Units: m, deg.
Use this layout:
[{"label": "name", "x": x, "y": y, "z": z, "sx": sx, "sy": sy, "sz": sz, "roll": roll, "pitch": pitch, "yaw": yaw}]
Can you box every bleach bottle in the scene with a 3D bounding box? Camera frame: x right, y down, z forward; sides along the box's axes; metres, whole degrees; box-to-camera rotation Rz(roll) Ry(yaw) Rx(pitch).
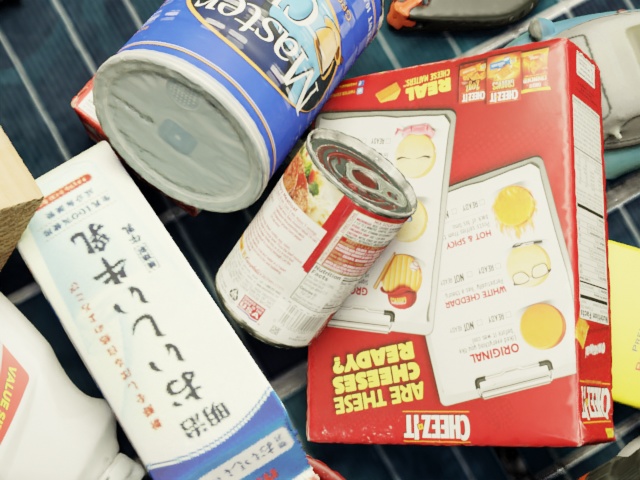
[{"label": "bleach bottle", "x": -0.205, "y": 0.065, "z": 0.616, "sx": 0.251, "sy": 0.068, "sz": 0.102, "roll": 36, "pitch": 79, "yaw": -1}]

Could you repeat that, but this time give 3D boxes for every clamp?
[{"label": "clamp", "x": 0.125, "y": -0.210, "z": 0.703, "sx": 0.210, "sy": 0.036, "sz": 0.164, "roll": -29, "pitch": 85, "yaw": -11}]

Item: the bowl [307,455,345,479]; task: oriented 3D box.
[{"label": "bowl", "x": -0.041, "y": 0.197, "z": 0.610, "sx": 0.162, "sy": 0.055, "sz": 0.162, "roll": 1, "pitch": 80, "yaw": -5}]

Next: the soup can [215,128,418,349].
[{"label": "soup can", "x": -0.004, "y": 0.001, "z": 0.571, "sx": 0.068, "sy": 0.068, "sz": 0.102, "roll": 37, "pitch": 116, "yaw": 2}]

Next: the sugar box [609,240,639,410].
[{"label": "sugar box", "x": 0.184, "y": 0.052, "z": 0.641, "sx": 0.176, "sy": 0.048, "sz": 0.093, "roll": 16, "pitch": 86, "yaw": 7}]

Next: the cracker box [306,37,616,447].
[{"label": "cracker box", "x": 0.077, "y": 0.008, "z": 0.607, "sx": 0.164, "sy": 0.072, "sz": 0.214, "roll": -6, "pitch": 79, "yaw": 33}]

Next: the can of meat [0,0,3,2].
[{"label": "can of meat", "x": -0.246, "y": -0.176, "z": 0.655, "sx": 0.084, "sy": 0.057, "sz": 0.102, "roll": -32, "pitch": 84, "yaw": -7}]

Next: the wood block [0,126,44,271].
[{"label": "wood block", "x": -0.247, "y": -0.070, "z": 0.565, "sx": 0.090, "sy": 0.091, "sz": 0.206, "roll": -24, "pitch": 76, "yaw": -43}]

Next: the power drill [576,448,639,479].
[{"label": "power drill", "x": 0.203, "y": 0.200, "z": 0.581, "sx": 0.187, "sy": 0.185, "sz": 0.057, "roll": 42, "pitch": 40, "yaw": 2}]

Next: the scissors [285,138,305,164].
[{"label": "scissors", "x": -0.051, "y": -0.064, "z": 0.641, "sx": 0.096, "sy": 0.016, "sz": 0.202, "roll": -29, "pitch": 62, "yaw": 3}]

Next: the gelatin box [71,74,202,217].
[{"label": "gelatin box", "x": -0.103, "y": -0.055, "z": 0.638, "sx": 0.089, "sy": 0.073, "sz": 0.030, "roll": 38, "pitch": 81, "yaw": 2}]

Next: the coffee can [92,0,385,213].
[{"label": "coffee can", "x": -0.041, "y": -0.099, "z": 0.576, "sx": 0.103, "sy": 0.103, "sz": 0.140, "roll": 33, "pitch": 57, "yaw": 1}]
